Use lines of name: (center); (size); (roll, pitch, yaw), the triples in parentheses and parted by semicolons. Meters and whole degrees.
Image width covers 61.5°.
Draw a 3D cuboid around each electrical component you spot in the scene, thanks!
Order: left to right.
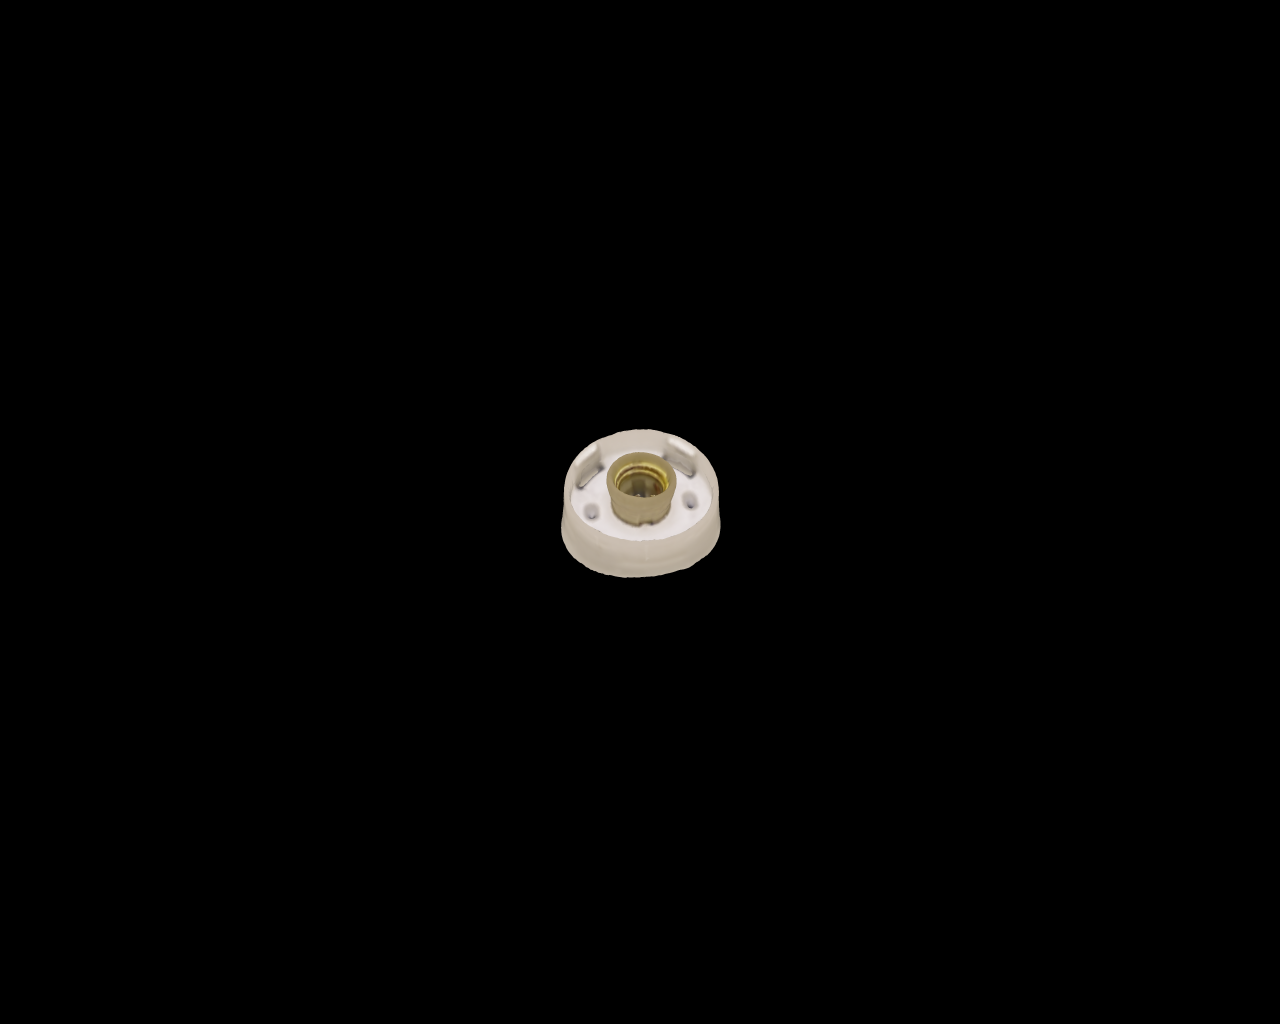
electrical component: (0.001, -0.003, 0.650); (0.099, 0.099, 0.064); (0, -39, 0)
